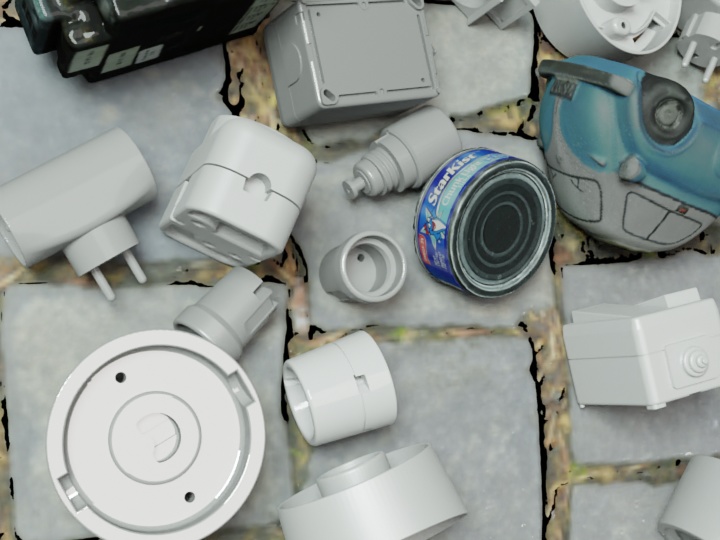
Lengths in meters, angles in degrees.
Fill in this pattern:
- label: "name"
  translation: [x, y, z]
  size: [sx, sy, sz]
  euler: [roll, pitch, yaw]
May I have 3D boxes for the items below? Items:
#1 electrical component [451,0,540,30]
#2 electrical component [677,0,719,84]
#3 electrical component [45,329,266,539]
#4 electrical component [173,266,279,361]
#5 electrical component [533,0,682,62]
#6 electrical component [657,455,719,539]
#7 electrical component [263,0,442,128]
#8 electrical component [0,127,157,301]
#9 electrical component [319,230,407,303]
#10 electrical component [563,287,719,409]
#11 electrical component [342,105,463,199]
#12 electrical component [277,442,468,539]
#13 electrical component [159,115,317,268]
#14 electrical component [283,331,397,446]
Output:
- label: "electrical component"
  translation: [0.079, -0.195, 0.667]
  size: [0.081, 0.042, 0.063]
  euler: [44, 69, -12]
- label: "electrical component"
  translation: [0.238, -0.161, 0.722]
  size: [0.083, 0.047, 0.075]
  euler: [31, 74, -16]
- label: "electrical component"
  translation: [-0.109, 0.085, 0.554]
  size: [0.108, 0.060, 0.108]
  euler: [2, 84, -21]
- label: "electrical component"
  translation: [-0.072, 0.026, 0.587]
  size: [0.040, 0.040, 0.046]
  euler: [47, 65, -11]
- label: "electrical component"
  translation: [0.160, -0.180, 0.684]
  size: [0.099, 0.064, 0.099]
  euler: [2, 83, -21]
- label: "electrical component"
  translation: [0.234, 0.170, 0.656]
  size: [0.108, 0.108, 0.060]
  euler: [40, 78, -13]
- label: "electrical component"
  translation: [-0.001, -0.120, 0.621]
  size: [0.096, 0.061, 0.061]
  euler: [-11, 89, -30]
- label: "electrical component"
  translation: [-0.141, -0.023, 0.561]
  size: [0.077, 0.044, 0.079]
  euler: [-32, 96, -21]
- label: "electrical component"
  translation: [0.000, 0.000, 0.613]
  size: [0.040, 0.046, 0.040]
  euler: [2, 83, -21]
- label: "electrical component"
  translation: [0.175, 0.047, 0.649]
  size: [0.062, 0.096, 0.061]
  euler: [-12, 88, -22]
- label: "electrical component"
  translation: [0.024, -0.066, 0.633]
  size: [0.078, 0.040, 0.040]
  euler: [-33, 96, -20]
- label: "electrical component"
  translation: [0.006, 0.134, 0.576]
  size: [0.099, 0.099, 0.064]
  euler: [-21, 86, -22]
- label: "electrical component"
  translation: [-0.064, -0.042, 0.566]
  size: [0.054, 0.095, 0.059]
  euler: [26, 75, -17]
- label: "electrical component"
  translation: [-0.012, 0.067, 0.597]
  size: [0.047, 0.055, 0.055]
  euler: [-17, 91, -18]
